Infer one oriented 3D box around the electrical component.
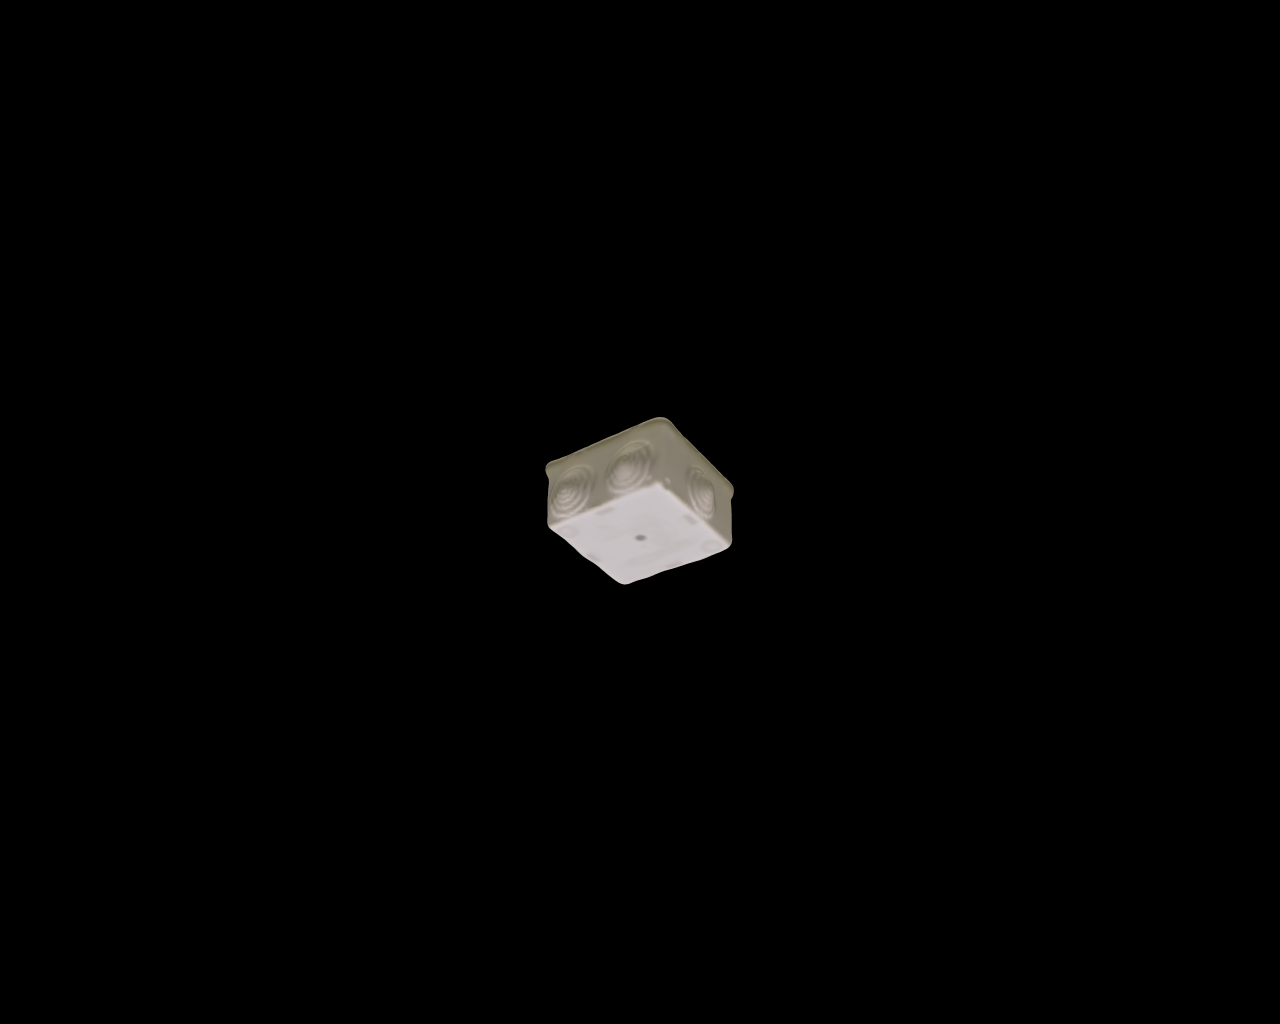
[{"bbox_3d":[0.001,-0.003,0.650,0.099,0.048,0.099,-21,-40,26],"label":"electrical component"}]
